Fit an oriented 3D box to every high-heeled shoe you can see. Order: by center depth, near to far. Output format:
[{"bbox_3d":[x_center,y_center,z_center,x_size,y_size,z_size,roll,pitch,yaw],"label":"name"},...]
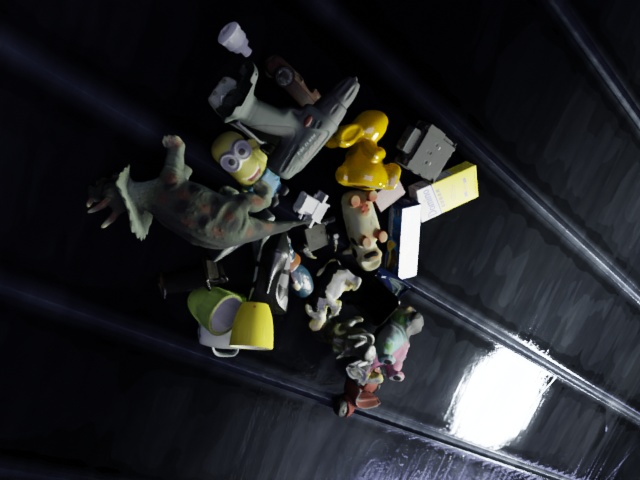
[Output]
[{"bbox_3d":[-0.101,0.074,1.167,0.086,0.248,0.145,11,69,-1],"label":"high-heeled shoe"}]

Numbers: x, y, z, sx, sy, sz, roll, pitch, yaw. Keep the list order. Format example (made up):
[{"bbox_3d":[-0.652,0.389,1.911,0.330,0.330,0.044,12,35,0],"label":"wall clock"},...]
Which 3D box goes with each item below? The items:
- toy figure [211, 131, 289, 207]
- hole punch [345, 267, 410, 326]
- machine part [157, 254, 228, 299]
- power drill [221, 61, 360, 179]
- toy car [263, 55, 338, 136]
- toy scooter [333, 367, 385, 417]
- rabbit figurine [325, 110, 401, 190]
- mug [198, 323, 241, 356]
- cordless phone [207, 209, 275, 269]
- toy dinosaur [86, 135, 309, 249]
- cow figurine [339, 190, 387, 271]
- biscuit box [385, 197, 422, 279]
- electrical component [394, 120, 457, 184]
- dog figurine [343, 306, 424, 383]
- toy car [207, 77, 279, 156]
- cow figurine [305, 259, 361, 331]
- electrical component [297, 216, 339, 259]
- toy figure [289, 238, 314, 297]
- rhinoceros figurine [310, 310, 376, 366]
[{"bbox_3d":[-0.142,-0.139,1.067,0.180,0.089,0.082,42,69,-44],"label":"toy figure"},{"bbox_3d":[0.144,0.129,1.318,0.092,0.116,0.142,-35,165,-51],"label":"hole punch"},{"bbox_3d":[-0.265,0.075,1.108,0.139,0.084,0.039,-16,145,-11],"label":"machine part"},{"bbox_3d":[-0.060,-0.238,0.972,0.207,0.086,0.232,23,106,-39],"label":"power drill"},{"bbox_3d":[-0.032,-0.282,1.053,0.053,0.089,0.202,-48,124,3],"label":"toy car"},{"bbox_3d":[0.123,0.402,1.452,0.135,0.075,0.183,16,106,-30],"label":"toy scooter"},{"bbox_3d":[0.090,-0.199,1.160,0.162,0.122,0.173,12,92,-22],"label":"rabbit figurine"},{"bbox_3d":[-0.217,0.209,1.191,0.107,0.081,0.109,5,119,-19],"label":"mug"},{"bbox_3d":[-0.159,0.027,1.126,0.146,0.089,0.184,-36,138,-33],"label":"cordless phone"},{"bbox_3d":[-0.214,-0.050,0.971,0.405,0.131,0.192,22,61,-13],"label":"toy dinosaur"},{"bbox_3d":[0.093,-0.020,1.233,0.085,0.127,0.194,-22,106,-19],"label":"cow figurine"},{"bbox_3d":[0.204,-0.003,1.320,0.063,0.059,0.202,-13,118,-23],"label":"biscuit box"},{"bbox_3d":[0.239,-0.209,1.250,0.134,0.058,0.115,24,98,-34],"label":"electrical component"},{"bbox_3d":[0.164,0.249,1.373,0.192,0.219,0.108,-12,126,29],"label":"dog figurine"},{"bbox_3d":[-0.126,-0.233,1.048,0.201,0.056,0.073,37,86,-36],"label":"toy car"},{"bbox_3d":[0.012,0.130,1.271,0.098,0.068,0.167,39,88,-5],"label":"cow figurine"},{"bbox_3d":[-0.004,-0.004,1.220,0.102,0.045,0.078,-18,121,-20],"label":"electrical component"},{"bbox_3d":[-0.063,0.064,1.209,0.058,0.064,0.154,-30,124,-4],"label":"toy figure"},{"bbox_3d":[0.059,0.231,1.278,0.112,0.191,0.073,-23,119,-39],"label":"rhinoceros figurine"}]
